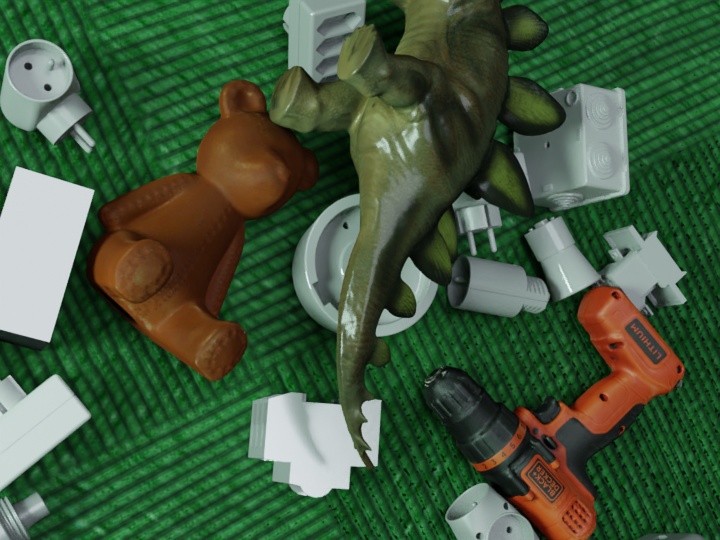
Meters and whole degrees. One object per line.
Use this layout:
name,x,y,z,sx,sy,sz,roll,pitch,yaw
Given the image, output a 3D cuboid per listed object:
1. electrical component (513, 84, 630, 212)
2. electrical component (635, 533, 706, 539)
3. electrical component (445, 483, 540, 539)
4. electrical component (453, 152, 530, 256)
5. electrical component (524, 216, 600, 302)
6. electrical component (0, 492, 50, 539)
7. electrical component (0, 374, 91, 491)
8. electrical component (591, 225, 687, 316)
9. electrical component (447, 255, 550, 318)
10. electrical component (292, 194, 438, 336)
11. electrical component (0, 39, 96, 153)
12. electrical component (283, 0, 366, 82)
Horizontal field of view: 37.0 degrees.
electrical component,0.171,-0.100,0.884,0.048,0.100,0.099,5,80,-33
electrical component,0.261,0.265,0.876,0.054,0.059,0.095,-10,85,-40
electrical component,0.095,0.221,0.835,0.079,0.044,0.077,-43,98,-21
electrical component,0.094,-0.050,0.875,0.083,0.047,0.075,-9,85,-21
electrical component,0.166,-0.012,0.900,0.044,0.044,0.065,-27,87,-22
electrical component,-0.239,0.172,0.719,0.062,0.043,0.043,-31,93,-23
electrical component,-0.240,0.097,0.728,0.083,0.047,0.075,-40,97,-21
electrical component,0.235,0.005,0.922,0.064,0.042,0.081,-39,96,-20
electrical component,0.117,0.016,0.875,0.081,0.043,0.043,10,79,-19
electrical component,0.000,0.000,0.825,0.108,0.060,0.108,3,80,-20
electrical component,-0.214,-0.115,0.753,0.079,0.077,0.044,48,69,-9
electrical component,-0.035,-0.189,0.838,0.047,0.083,0.075,-20,51,-22
